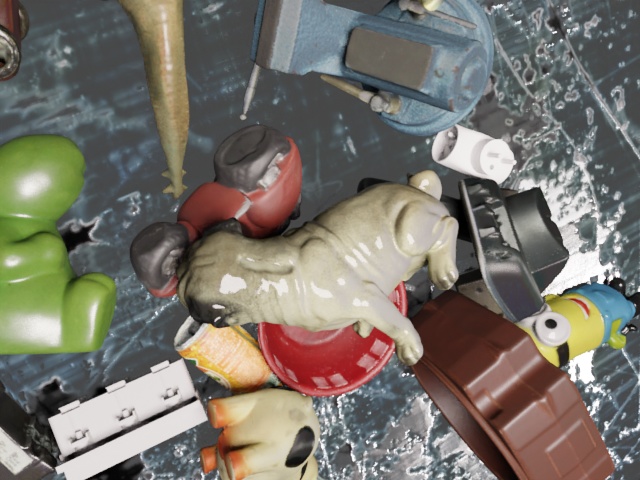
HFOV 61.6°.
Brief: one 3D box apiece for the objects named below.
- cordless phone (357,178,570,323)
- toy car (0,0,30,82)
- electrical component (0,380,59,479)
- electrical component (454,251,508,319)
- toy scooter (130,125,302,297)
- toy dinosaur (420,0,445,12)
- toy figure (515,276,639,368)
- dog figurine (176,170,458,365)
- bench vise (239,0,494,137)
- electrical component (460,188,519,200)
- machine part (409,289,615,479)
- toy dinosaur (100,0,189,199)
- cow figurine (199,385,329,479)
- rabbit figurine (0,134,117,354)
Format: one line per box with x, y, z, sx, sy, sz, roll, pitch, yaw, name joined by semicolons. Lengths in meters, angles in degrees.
0.126;-0.008;0.521;0.184;0.147;0.088;13;131;-7;cordless phone
-0.220;-0.203;0.346;0.053;0.089;0.202;2;127;-21;toy car
-0.310;0.184;0.448;0.134;0.058;0.114;-35;110;-11;electrical component
0.199;0.058;0.627;0.078;0.045;0.102;-24;109;15;electrical component
-0.073;-0.006;0.487;0.184;0.075;0.135;-50;138;-19;toy scooter
-0.005;-0.349;0.383;0.131;0.405;0.192;-45;162;27;toy dinosaur
0.315;0.105;0.660;0.180;0.082;0.089;-14;104;-20;toy figure
0.000;0.001;0.424;0.190;0.121;0.172;21;78;-26;dog figurine
0.062;-0.161;0.474;0.240;0.224;0.128;-15;114;-49;bench vise
0.201;-0.028;0.617;0.094;0.021;0.063;1;102;-20;electrical component
0.178;0.164;0.553;0.087;0.202;0.200;-36;112;-6;machine part
-0.130;-0.237;0.347;0.105;0.199;0.470;-10;111;-18;toy dinosaur
-0.045;0.206;0.514;0.127;0.086;0.194;-9;139;-23;cow figurine
-0.239;0.000;0.424;0.159;0.121;0.170;3;82;-15;rabbit figurine
